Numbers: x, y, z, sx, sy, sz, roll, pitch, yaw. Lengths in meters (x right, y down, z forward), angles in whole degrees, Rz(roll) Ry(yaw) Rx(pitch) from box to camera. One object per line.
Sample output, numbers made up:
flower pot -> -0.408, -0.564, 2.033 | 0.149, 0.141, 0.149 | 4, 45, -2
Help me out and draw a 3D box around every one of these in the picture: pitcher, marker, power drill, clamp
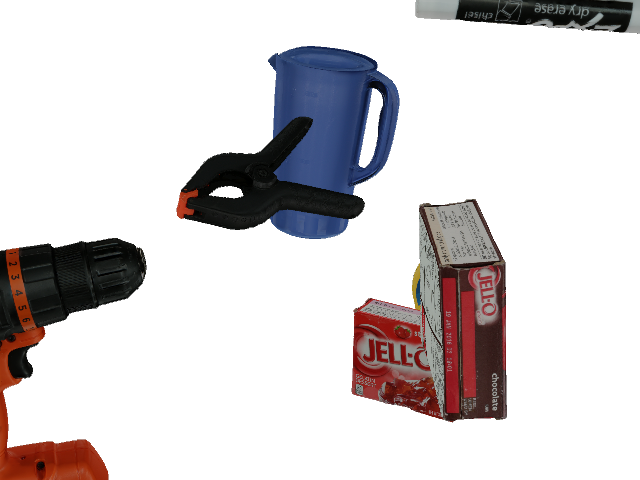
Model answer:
pitcher -> 0.006, -0.127, 1.413 | 0.144, 0.243, 0.149 | -2, 24, -19
marker -> 0.097, -0.088, 0.401 | 0.121, 0.020, 0.020 | 5, 0, 2
power drill -> -0.193, 0.092, 0.696 | 0.184, 0.188, 0.057 | -11, 26, -8
clamp -> -0.054, -0.061, 0.985 | 0.171, 0.120, 0.039 | -7, -39, -23

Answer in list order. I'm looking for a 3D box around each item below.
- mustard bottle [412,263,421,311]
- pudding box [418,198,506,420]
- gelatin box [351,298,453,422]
mustard bottle -> 0.147, 0.065, 1.160 | 0.096, 0.192, 0.058 | 11, 16, 20
pudding box -> 0.078, 0.035, 0.596 | 0.039, 0.090, 0.113 | -3, 19, -1
gelatin box -> 0.068, 0.090, 0.810 | 0.089, 0.073, 0.030 | 12, 24, 27
